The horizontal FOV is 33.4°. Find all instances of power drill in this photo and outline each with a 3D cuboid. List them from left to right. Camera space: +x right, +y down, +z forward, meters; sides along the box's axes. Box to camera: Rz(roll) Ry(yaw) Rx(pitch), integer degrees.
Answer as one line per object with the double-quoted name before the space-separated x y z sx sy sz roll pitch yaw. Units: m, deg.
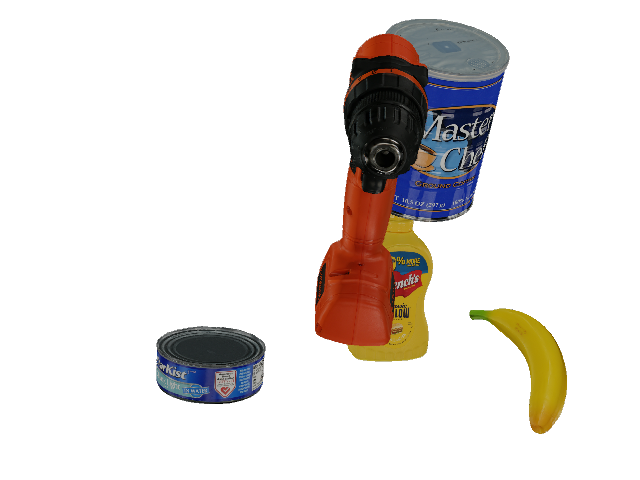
"power drill" 0.035 -0.027 0.703 0.057 0.188 0.184 10 28 1

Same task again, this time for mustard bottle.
"mustard bottle" 0.086 0.047 1.276 0.096 0.192 0.058 0 14 -13

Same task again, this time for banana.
"banana" 0.223 0.129 1.134 0.069 0.037 0.198 -26 34 2

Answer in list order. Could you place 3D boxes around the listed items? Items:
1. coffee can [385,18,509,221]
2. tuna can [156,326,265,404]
"coffee can" 0.094 -0.102 0.902 0.102 0.140 0.103 6 35 -4
"tuna can" -0.087 0.098 0.842 0.086 0.034 0.086 4 15 -1
